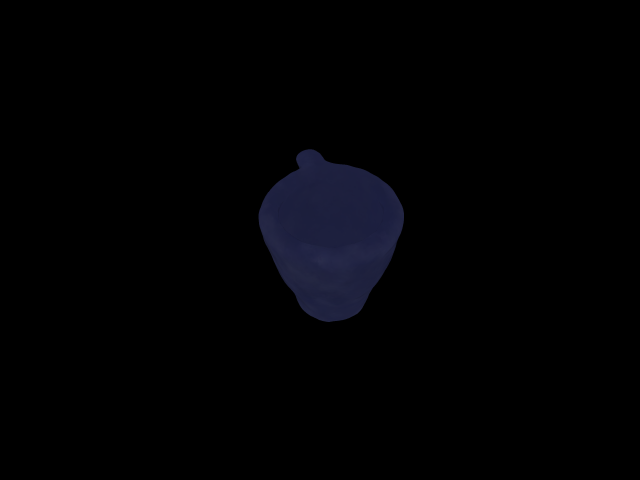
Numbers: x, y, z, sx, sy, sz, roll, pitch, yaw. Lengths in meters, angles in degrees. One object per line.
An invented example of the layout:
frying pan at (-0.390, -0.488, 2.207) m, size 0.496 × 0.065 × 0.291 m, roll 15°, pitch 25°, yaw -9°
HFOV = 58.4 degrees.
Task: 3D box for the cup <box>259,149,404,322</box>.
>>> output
cup at (0.004, 0.001, 0.400) m, size 0.092 × 0.095 × 0.117 m, roll -11°, pitch 47°, yaw -11°
